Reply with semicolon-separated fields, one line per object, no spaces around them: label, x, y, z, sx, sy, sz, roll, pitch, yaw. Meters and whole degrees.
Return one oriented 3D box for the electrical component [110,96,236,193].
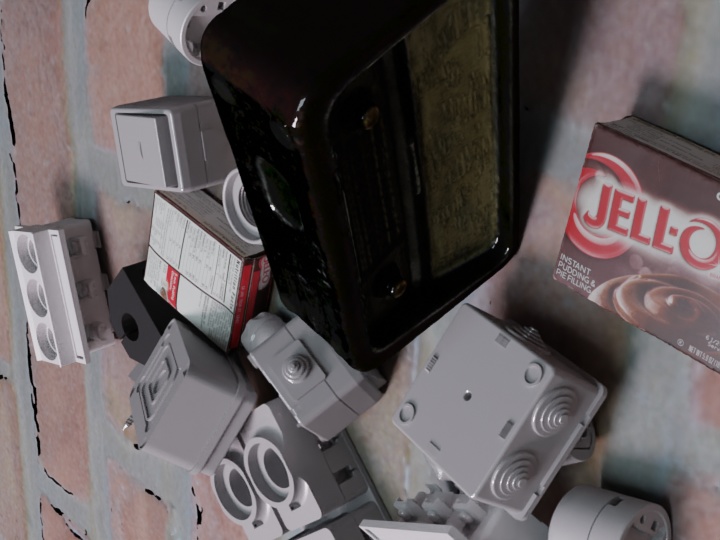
electrical component;-0.145;-0.094;0.799;0.096;0.061;0.061;10;112;44

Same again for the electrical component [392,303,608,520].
electrical component;0.075;0.076;0.603;0.099;0.048;0.100;-59;40;6

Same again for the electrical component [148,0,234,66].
electrical component;-0.112;-0.175;0.739;0.047;0.055;0.055;42;132;32

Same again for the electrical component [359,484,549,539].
electrical component;0.061;0.170;0.660;0.079;0.063;0.121;43;156;-11

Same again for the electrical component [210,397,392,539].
electrical component;-0.037;0.190;0.800;0.105;0.060;0.186;-36;79;47

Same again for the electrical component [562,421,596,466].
electrical component;0.104;0.100;0.631;0.065;0.044;0.044;-25;87;44

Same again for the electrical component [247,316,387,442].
electrical component;-0.026;0.067;0.714;0.061;0.061;0.096;52;178;19

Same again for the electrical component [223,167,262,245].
electrical component;-0.055;-0.049;0.725;0.078;0.057;0.058;53;136;17

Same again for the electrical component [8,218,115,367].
electrical component;-0.265;0.018;0.969;0.079;0.063;0.121;6;110;45

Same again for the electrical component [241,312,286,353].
electrical component;-0.057;0.058;0.788;0.061;0.035;0.035;34;128;30

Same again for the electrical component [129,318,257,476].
electrical component;-0.127;0.095;0.810;0.078;0.057;0.113;-59;22;6

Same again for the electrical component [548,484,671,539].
electrical component;0.139;0.151;0.604;0.047;0.055;0.055;13;114;47
